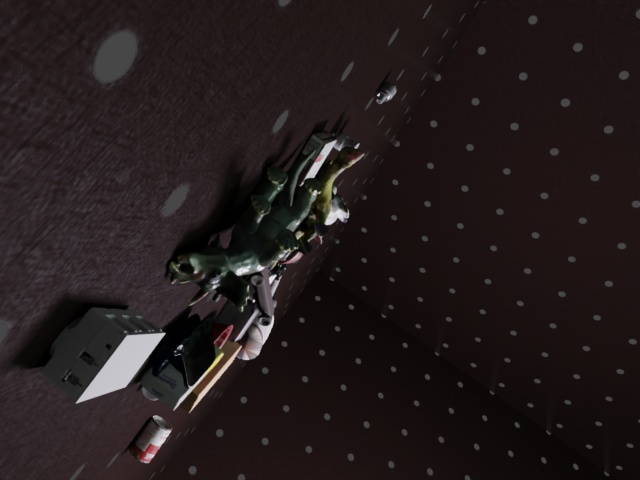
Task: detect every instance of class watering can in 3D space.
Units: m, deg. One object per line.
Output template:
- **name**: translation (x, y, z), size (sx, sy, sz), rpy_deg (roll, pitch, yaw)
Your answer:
- **watering can**: translation (-0.215, 0.276, 1.820), size (0.228, 0.104, 0.341), rpy_deg (-64, 175, -64)

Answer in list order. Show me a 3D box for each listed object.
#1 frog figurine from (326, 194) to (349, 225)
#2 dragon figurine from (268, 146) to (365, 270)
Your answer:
- **frog figurine**: translation (0.005, -0.085, 1.688), size (0.160, 0.122, 0.137), rpy_deg (-16, -174, -11)
- **dragon figurine**: translation (-0.016, -0.097, 1.339), size (0.402, 0.122, 0.248), rpy_deg (-45, -169, 46)
